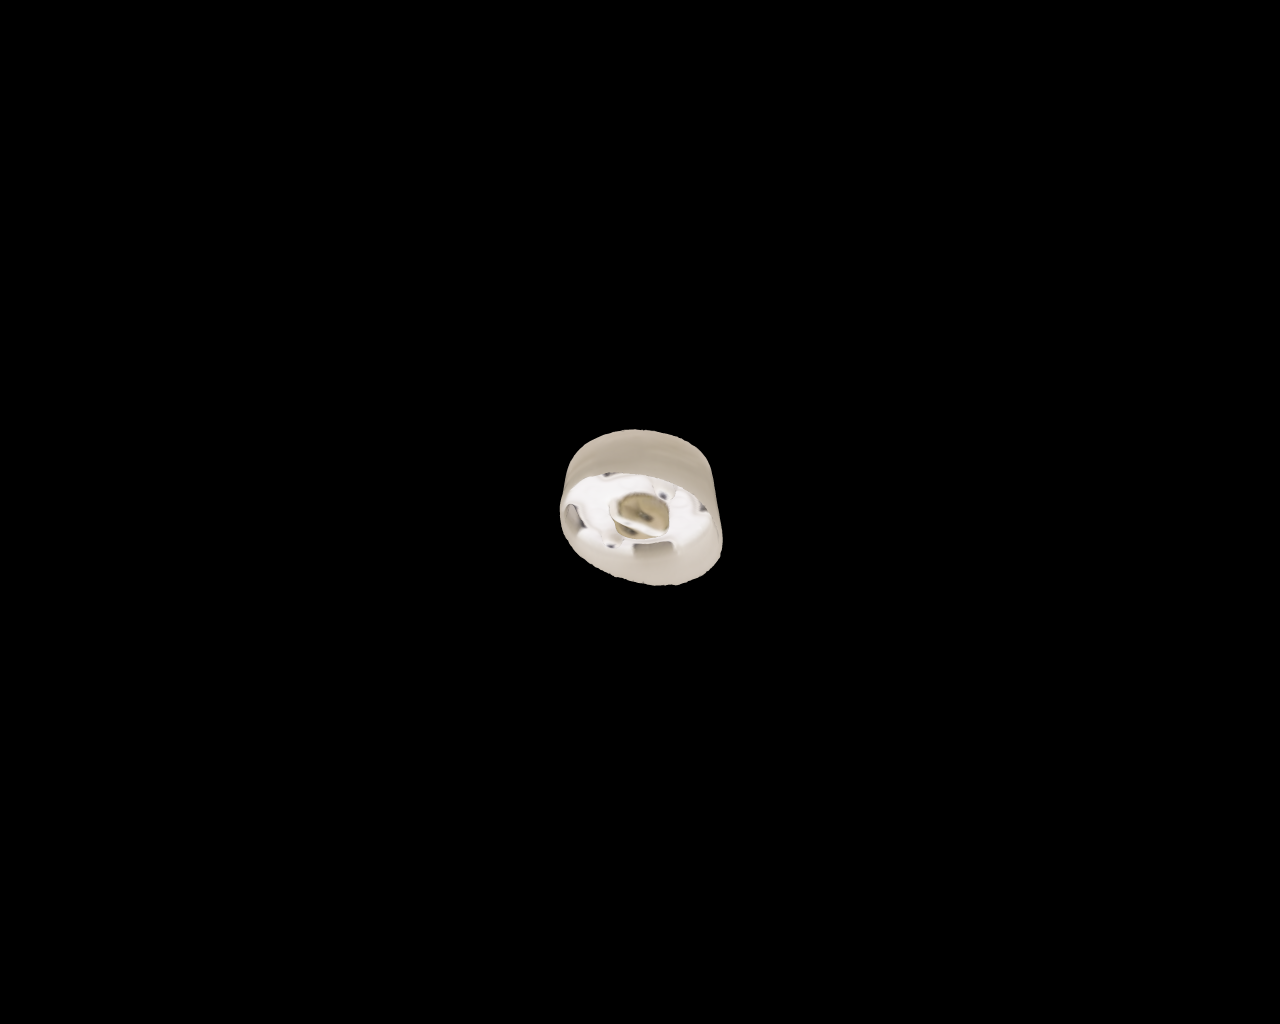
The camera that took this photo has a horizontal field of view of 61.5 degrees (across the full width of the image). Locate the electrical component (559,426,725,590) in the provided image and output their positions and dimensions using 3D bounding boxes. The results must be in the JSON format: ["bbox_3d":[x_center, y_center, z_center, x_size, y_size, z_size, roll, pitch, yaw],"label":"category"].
[{"bbox_3d":[0.001,-0.003,0.650,0.099,0.064,0.099,0,-37,0],"label":"electrical component"}]
